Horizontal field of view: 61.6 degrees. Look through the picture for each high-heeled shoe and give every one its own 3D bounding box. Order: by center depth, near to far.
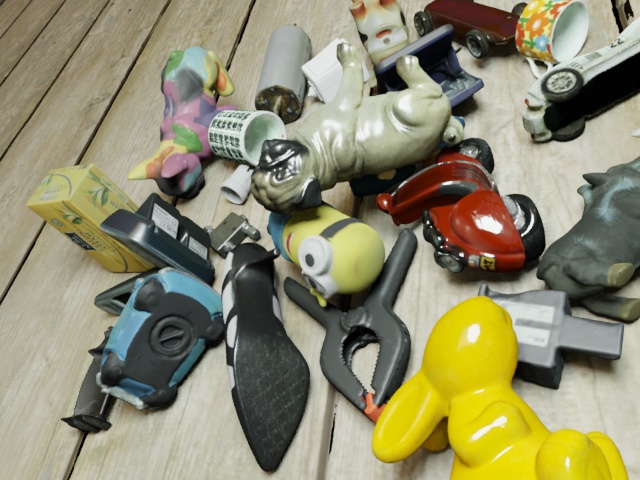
[{"bbox_3d":[-0.078,0.115,0.591,0.145,0.086,0.248,-31,51,57],"label":"high-heeled shoe"}]

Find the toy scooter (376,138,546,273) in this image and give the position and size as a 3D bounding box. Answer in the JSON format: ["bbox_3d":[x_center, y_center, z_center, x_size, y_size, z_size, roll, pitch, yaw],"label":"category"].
[{"bbox_3d":[0.134,-0.030,0.551,0.135,0.075,0.184,-17,45,2],"label":"toy scooter"}]

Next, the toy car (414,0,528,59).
[{"bbox_3d":[0.212,-0.302,0.753,0.089,0.053,0.202,-29,40,-7],"label":"toy car"}]

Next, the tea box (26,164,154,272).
[{"bbox_3d":[-0.309,-0.025,0.765,0.098,0.169,0.068,-4,53,31],"label":"tea box"}]

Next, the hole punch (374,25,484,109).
[{"bbox_3d":[0.138,-0.195,0.688,0.142,0.116,0.092,-31,85,8],"label":"hole punch"}]

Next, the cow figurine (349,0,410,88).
[{"bbox_3d":[0.095,-0.296,0.788,0.085,0.127,0.195,-20,32,16],"label":"cow figurine"}]

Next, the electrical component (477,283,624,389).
[{"bbox_3d":[0.189,0.081,0.454,0.119,0.047,0.075,2,57,33],"label":"electrical component"}]

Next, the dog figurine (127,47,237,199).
[{"bbox_3d":[-0.217,-0.174,0.834,0.109,0.191,0.219,1,40,25],"label":"dog figurine"}]

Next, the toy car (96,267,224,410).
[{"bbox_3d":[-0.192,0.111,0.640,0.161,0.109,0.103,-60,24,-7],"label":"toy car"}]

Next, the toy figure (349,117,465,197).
[{"bbox_3d":[0.105,-0.102,0.652,0.154,0.057,0.064,-23,52,8],"label":"toy figure"}]

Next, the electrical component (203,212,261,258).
[{"bbox_3d":[-0.125,-0.009,0.742,0.063,0.021,0.094,-48,44,-12],"label":"electrical component"}]

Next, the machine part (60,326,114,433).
[{"bbox_3d":[-0.266,0.168,0.673,0.084,0.039,0.139,-3,51,24],"label":"machine part"}]

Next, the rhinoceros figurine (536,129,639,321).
[{"bbox_3d":[0.273,-0.019,0.474,0.190,0.073,0.112,-47,34,-8],"label":"rhinoceros figurine"}]

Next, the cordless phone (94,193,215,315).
[{"bbox_3d":[-0.245,0.034,0.696,0.184,0.146,0.089,-26,49,19],"label":"cordless phone"}]

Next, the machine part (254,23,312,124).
[{"bbox_3d":[-0.058,-0.272,0.880,0.079,0.079,0.243,-13,50,23],"label":"machine part"}]

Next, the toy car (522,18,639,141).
[{"bbox_3d":[0.309,-0.176,0.574,0.202,0.073,0.056,-29,48,8],"label":"toy car"}]

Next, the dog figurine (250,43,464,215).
[{"bbox_3d":[0.039,-0.086,0.555,0.173,0.121,0.190,19,66,24],"label":"dog figurine"}]

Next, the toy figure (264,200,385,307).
[{"bbox_3d":[-0.002,-0.005,0.585,0.089,0.082,0.180,-37,33,-7],"label":"toy figure"}]

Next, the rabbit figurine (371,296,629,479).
[{"bbox_3d":[0.125,0.132,0.403,0.162,0.122,0.173,-32,61,38],"label":"rabbit figurine"}]
